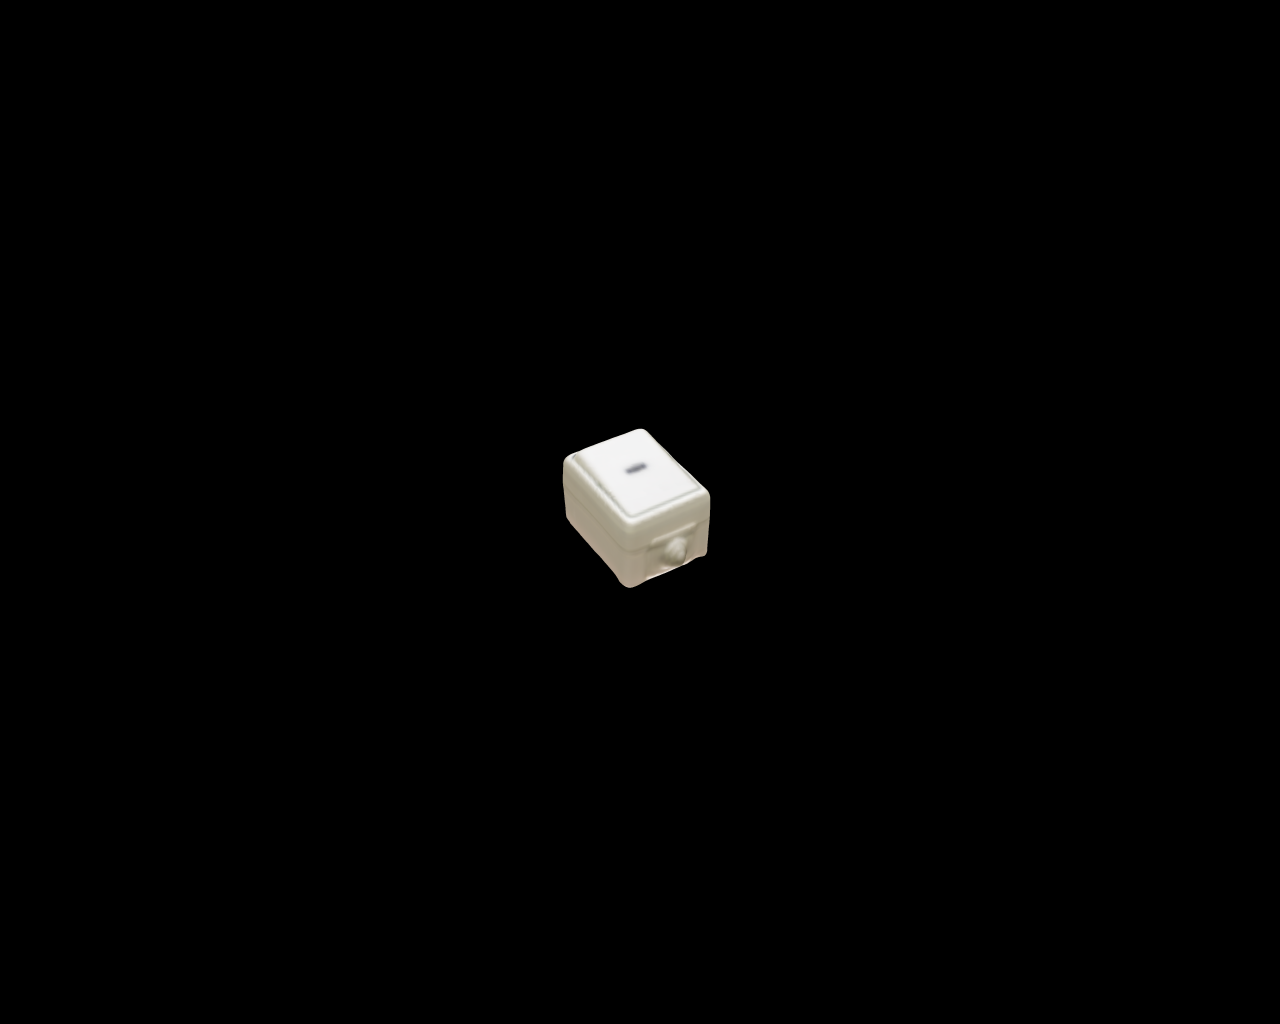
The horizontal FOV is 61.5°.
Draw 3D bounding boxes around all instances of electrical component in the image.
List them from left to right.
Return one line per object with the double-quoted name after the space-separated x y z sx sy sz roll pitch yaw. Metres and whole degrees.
0.001 -0.003 0.650 0.062 0.061 0.096 -22 45 -23 "electrical component"
